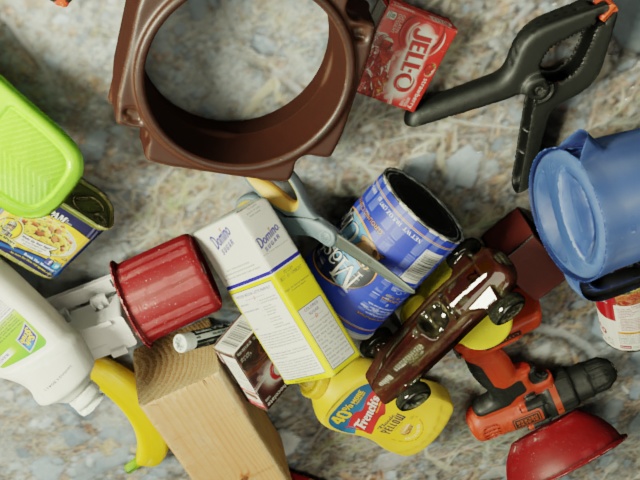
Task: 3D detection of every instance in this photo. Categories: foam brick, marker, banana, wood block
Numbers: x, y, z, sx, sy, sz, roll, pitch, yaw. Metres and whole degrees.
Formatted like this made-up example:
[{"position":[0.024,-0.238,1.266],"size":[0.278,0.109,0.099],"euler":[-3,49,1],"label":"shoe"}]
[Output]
[{"position":[0.216,0.016,1.116],"size":[0.051,0.053,0.078],"euler":[-40,125,16],"label":"foam brick"},{"position":[-0.099,0.094,1.082],"size":[0.120,0.020,0.020],"euler":[-10,137,-51],"label":"marker"},{"position":[-0.204,0.188,1.149],"size":[0.069,0.037,0.198],"euler":[-15,128,-3],"label":"banana"},{"position":[-0.113,0.196,1.145],"size":[0.091,0.090,0.206],"euler":[-23,127,2],"label":"wood block"}]

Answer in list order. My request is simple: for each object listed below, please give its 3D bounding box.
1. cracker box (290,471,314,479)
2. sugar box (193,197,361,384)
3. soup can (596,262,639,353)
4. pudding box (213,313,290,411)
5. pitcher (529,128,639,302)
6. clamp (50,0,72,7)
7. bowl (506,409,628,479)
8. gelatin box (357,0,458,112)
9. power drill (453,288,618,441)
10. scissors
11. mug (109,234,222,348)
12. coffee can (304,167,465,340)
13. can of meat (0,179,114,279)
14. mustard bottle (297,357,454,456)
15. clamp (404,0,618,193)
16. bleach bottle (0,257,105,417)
[{"position":[-0.034,0.369,1.303],"size":[0.213,0.072,0.164],"euler":[25,116,-27],"label":"cracker box"},{"position":[-0.041,0.050,1.008],"size":[0.048,0.094,0.176],"euler":[-32,97,-34],"label":"sugar box"},{"position":[0.338,0.066,1.174],"size":[0.068,0.068,0.102],"euler":[-20,128,1],"label":"soup can"},{"position":[-0.047,0.103,1.091],"size":[0.113,0.039,0.090],"euler":[-47,131,-24],"label":"pudding box"},{"position":[0.338,-0.045,1.042],"size":[0.242,0.145,0.149],"euler":[-16,164,-15],"label":"pitcher"},{"position":[-0.209,-0.264,0.816],"size":[0.120,0.039,0.172],"euler":[8,124,-18],"label":"clamp"},{"position":[0.281,0.247,1.271],"size":[0.162,0.055,0.162],"euler":[-27,168,-6],"label":"bowl"},{"position":[0.071,-0.167,0.960],"size":[0.073,0.030,0.089],"euler":[16,121,-24],"label":"gelatin box"},{"position":[0.235,0.139,1.208],"size":[0.184,0.057,0.187],"euler":[-25,127,5],"label":"power drill"},{"position":[-0.007,0.001,1.005],"size":[0.202,0.016,0.096],"euler":[46,131,4],"label":"scissors"},{"position":[-0.144,0.049,1.039],"size":[0.081,0.093,0.117],"euler":[-25,159,-1],"label":"mug"},{"position":[0.057,0.014,1.044],"size":[0.102,0.103,0.140],"euler":[29,114,-30],"label":"coffee can"},{"position":[-0.254,-0.021,0.972],"size":[0.084,0.057,0.102],"euler":[-42,123,19],"label":"can of meat"},{"position":[0.050,0.177,1.191],"size":[0.191,0.058,0.096],"euler":[25,120,-28],"label":"mustard bottle"},{"position":[0.189,-0.148,0.999],"size":[0.164,0.036,0.210],"euler":[20,122,-27],"label":"clamp"},{"position":[-0.303,0.074,0.974],"size":[0.103,0.068,0.250],"euler":[-41,105,12],"label":"bleach bottle"}]
